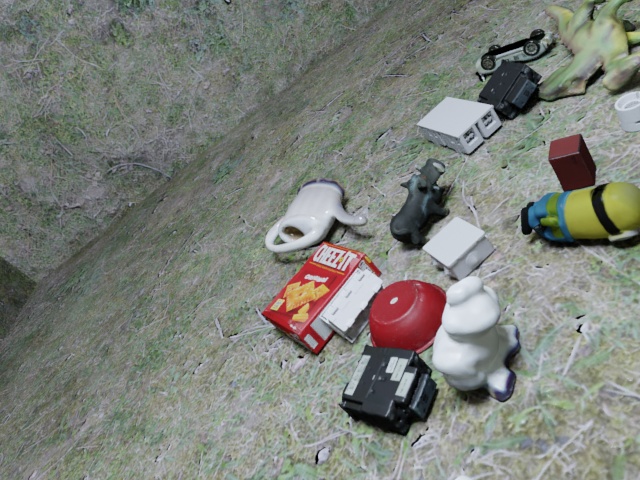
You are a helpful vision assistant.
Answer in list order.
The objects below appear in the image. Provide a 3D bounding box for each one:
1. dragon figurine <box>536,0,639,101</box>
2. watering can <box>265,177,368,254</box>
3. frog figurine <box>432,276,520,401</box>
[{"bbox_3d":[0.550,-0.408,1.109,0.242,0.121,0.417,-46,26,7],"label":"dragon figurine"},{"bbox_3d":[0.004,-0.064,1.276,0.345,0.102,0.229,-16,36,39],"label":"watering can"},{"bbox_3d":[0.199,0.125,0.711,0.139,0.157,0.123,-52,28,-19],"label":"frog figurine"}]
